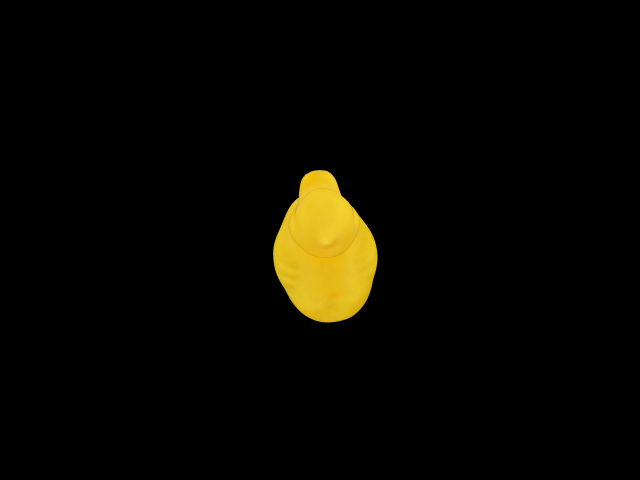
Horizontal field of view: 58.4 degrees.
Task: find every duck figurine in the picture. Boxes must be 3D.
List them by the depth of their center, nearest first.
[{"bbox_3d":[0.004,0.001,0.400,0.077,0.086,0.104,-7,70,-2],"label":"duck figurine"}]
